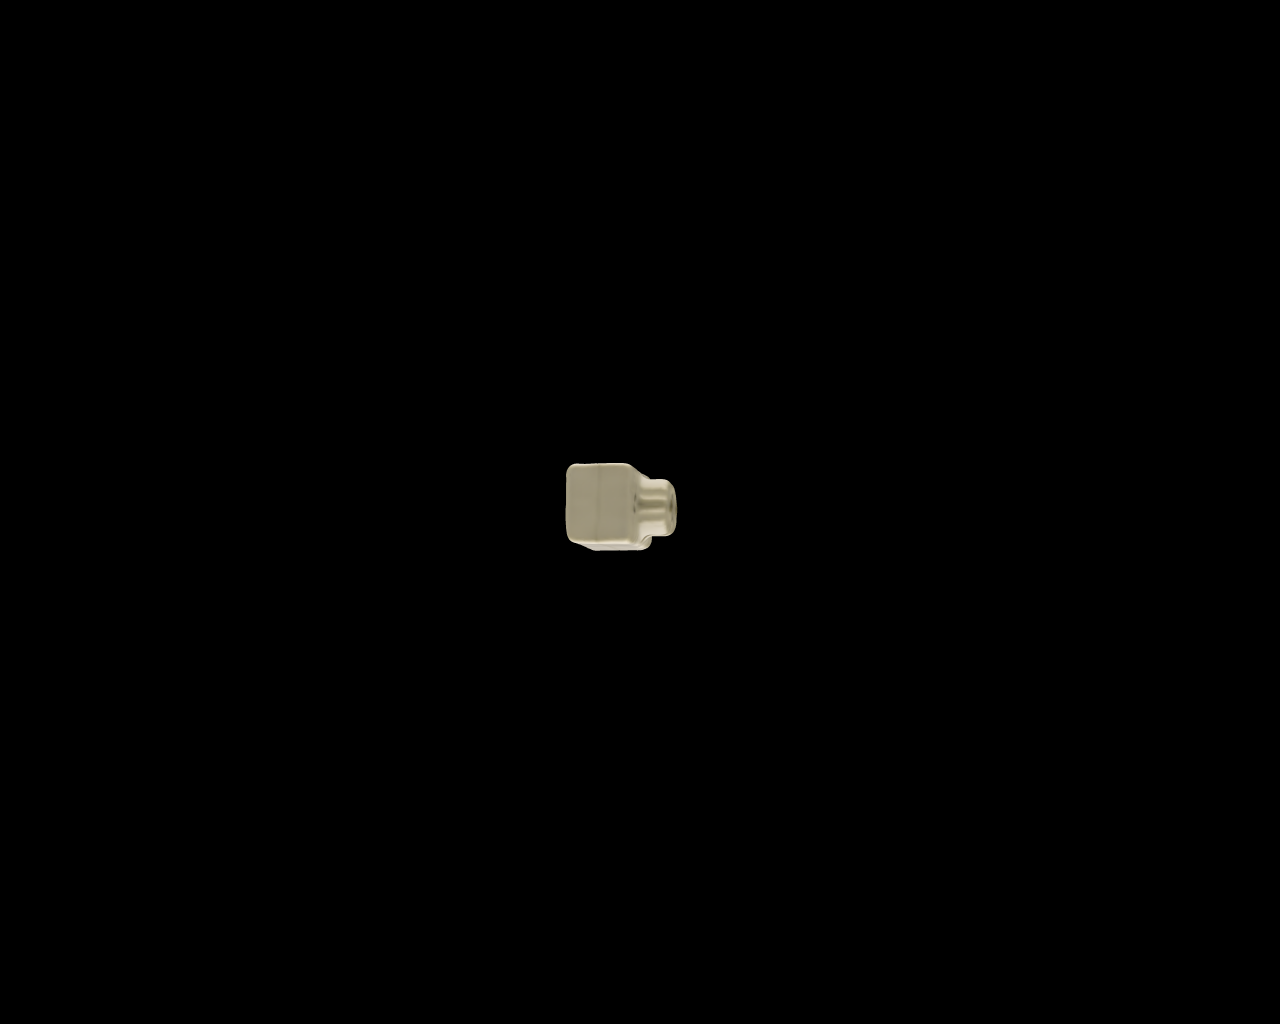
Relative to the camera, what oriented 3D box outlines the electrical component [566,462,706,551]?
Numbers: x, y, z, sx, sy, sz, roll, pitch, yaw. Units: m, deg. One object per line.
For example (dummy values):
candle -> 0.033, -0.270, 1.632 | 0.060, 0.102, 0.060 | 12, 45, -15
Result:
electrical component -> 0.001, -0.003, 0.650 | 0.077, 0.047, 0.065 | -1, -7, 11
